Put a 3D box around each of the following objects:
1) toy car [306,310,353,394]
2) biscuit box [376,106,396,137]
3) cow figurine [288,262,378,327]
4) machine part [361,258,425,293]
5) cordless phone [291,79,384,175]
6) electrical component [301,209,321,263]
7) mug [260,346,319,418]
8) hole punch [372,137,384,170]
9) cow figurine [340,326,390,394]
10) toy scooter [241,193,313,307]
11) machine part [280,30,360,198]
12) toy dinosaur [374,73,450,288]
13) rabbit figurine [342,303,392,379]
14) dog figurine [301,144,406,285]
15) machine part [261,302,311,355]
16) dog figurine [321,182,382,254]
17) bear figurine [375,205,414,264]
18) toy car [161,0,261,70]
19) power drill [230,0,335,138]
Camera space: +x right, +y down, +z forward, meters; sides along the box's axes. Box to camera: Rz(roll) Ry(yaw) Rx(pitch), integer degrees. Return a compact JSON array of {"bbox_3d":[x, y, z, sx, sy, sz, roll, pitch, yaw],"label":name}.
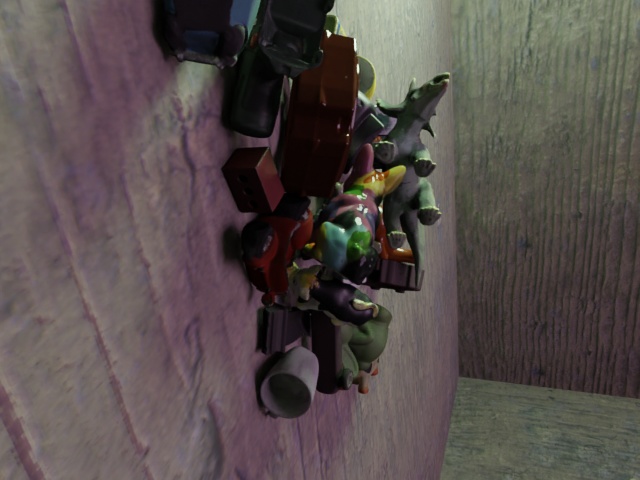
[{"bbox_3d":[0.013,0.180,0.976,0.053,0.089,0.202,-19,108,-67],"label":"toy car"},{"bbox_3d":[0.114,-0.243,1.101,0.202,0.059,0.062,-8,100,-35],"label":"biscuit box"},{"bbox_3d":[0.010,0.087,0.859,0.167,0.098,0.068,29,75,-29],"label":"cow figurine"},{"bbox_3d":[0.133,0.075,1.160,0.179,0.180,0.056,30,68,-67],"label":"machine part"},{"bbox_3d":[0.004,-0.212,0.921,0.184,0.146,0.089,33,14,-29],"label":"cordless phone"},{"bbox_3d":[-0.003,-0.003,0.976,0.102,0.045,0.078,-50,139,-58],"label":"electrical component"},{"bbox_3d":[-0.043,0.227,0.855,0.107,0.081,0.109,-54,166,-65],"label":"mug"},{"bbox_3d":[0.144,-0.224,1.254,0.092,0.116,0.142,55,42,-70],"label":"hole punch"},{"bbox_3d":[0.101,0.250,1.226,0.195,0.086,0.127,-31,127,-65],"label":"cow figurine"},{"bbox_3d":[-0.062,0.016,0.785,0.184,0.075,0.135,-50,143,-58],"label":"toy scooter"},{"bbox_3d":[-0.003,-0.178,0.777,0.201,0.087,0.201,110,-13,-60],"label":"machine part"},{"bbox_3d":[0.169,-0.120,1.048,0.192,0.131,0.404,-74,164,-56],"label":"toy dinosaur"},{"bbox_3d":[0.045,0.190,1.072,0.170,0.121,0.159,30,69,-46],"label":"rabbit figurine"},{"bbox_3d":[0.064,-0.047,0.875,0.219,0.108,0.191,-62,-171,-4],"label":"dog figurine"},{"bbox_3d":[-0.055,0.138,0.866,0.139,0.039,0.084,6,81,-67],"label":"machine part"},{"bbox_3d":[0.065,-0.068,1.102,0.191,0.121,0.172,-79,166,-60],"label":"dog figurine"},{"bbox_3d":[0.172,-0.027,1.322,0.195,0.132,0.120,68,23,-58],"label":"bear figurine"},{"bbox_3d":[-0.111,-0.269,0.594,0.103,0.109,0.161,-66,164,-80],"label":"toy car"},{"bbox_3d":[-0.056,-0.250,0.663,0.086,0.207,0.232,14,86,-24],"label":"power drill"}]
